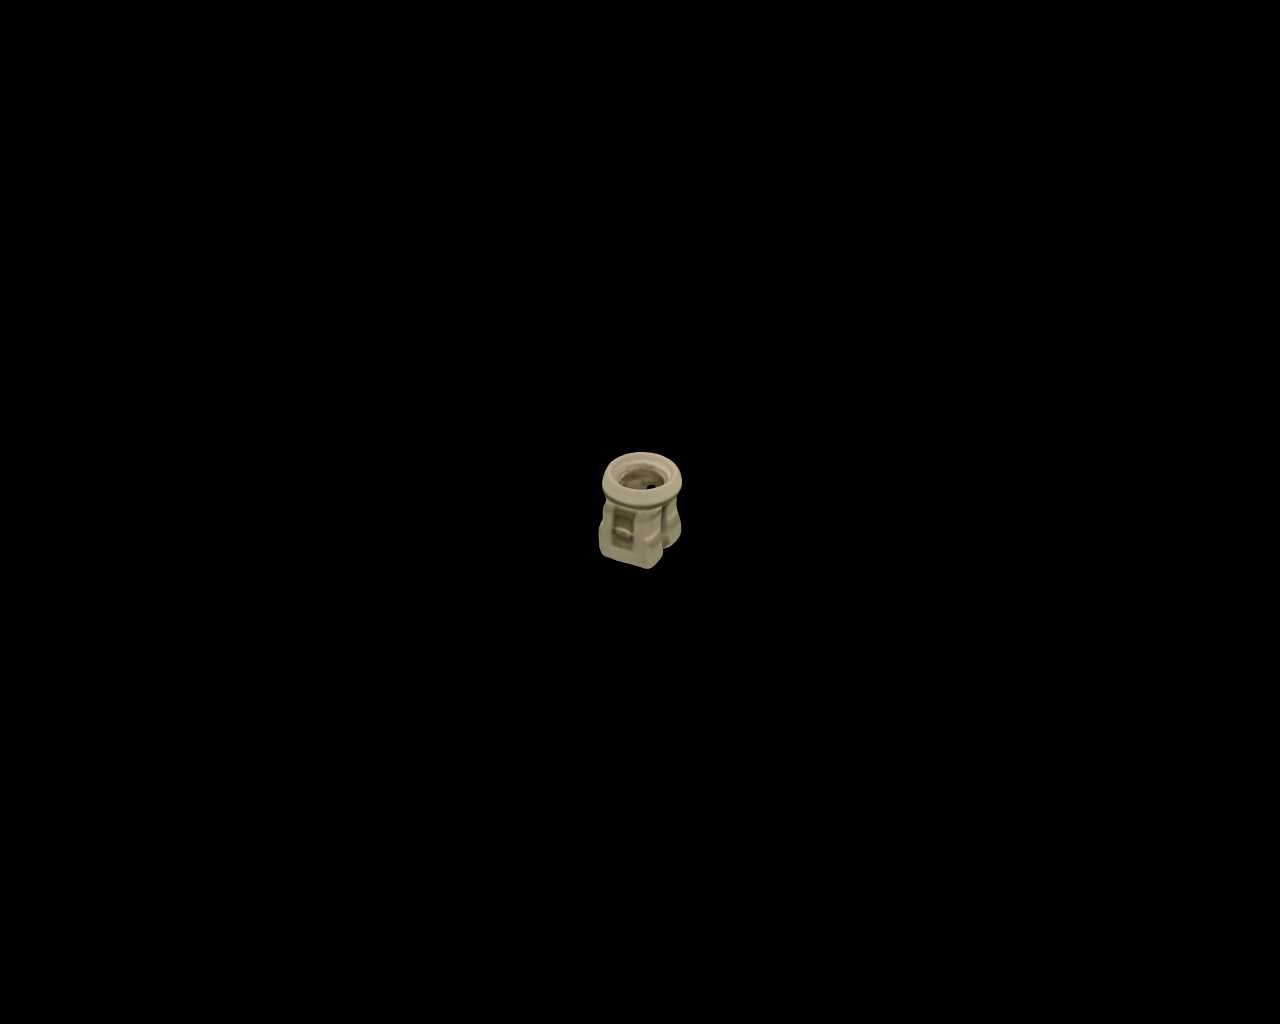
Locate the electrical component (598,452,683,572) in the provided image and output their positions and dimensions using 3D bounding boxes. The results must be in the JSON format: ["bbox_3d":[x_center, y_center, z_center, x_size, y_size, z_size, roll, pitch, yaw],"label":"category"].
[{"bbox_3d":[0.001,-0.003,0.650,0.048,0.055,0.066,16,37,22],"label":"electrical component"}]
